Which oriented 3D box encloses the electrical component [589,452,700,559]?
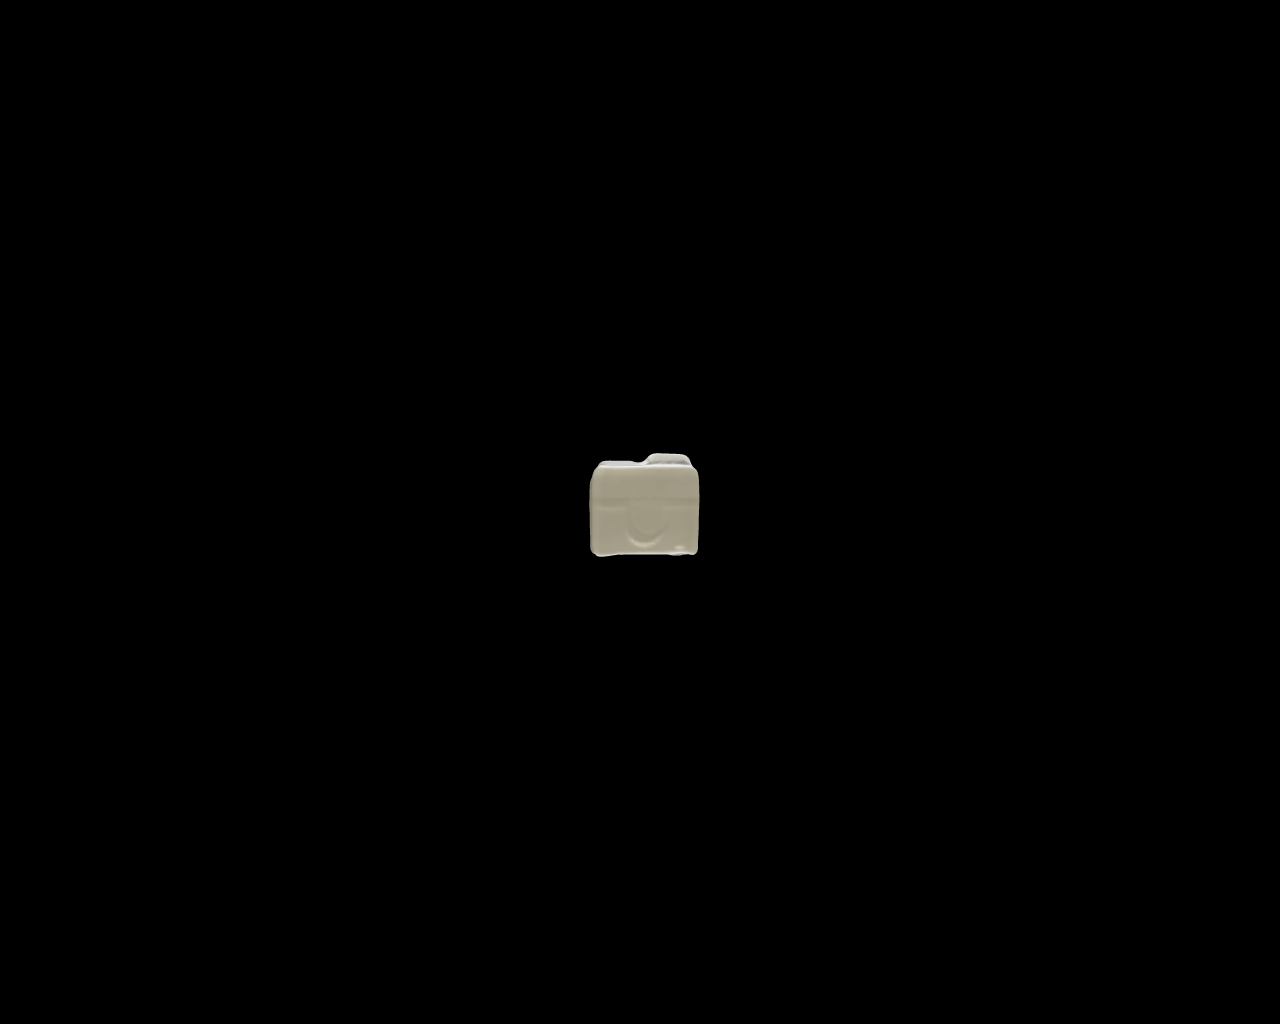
[{"bbox_3d":[0.001,-0.003,0.650,0.062,0.061,0.096,0,-2,-4],"label":"electrical component"}]
